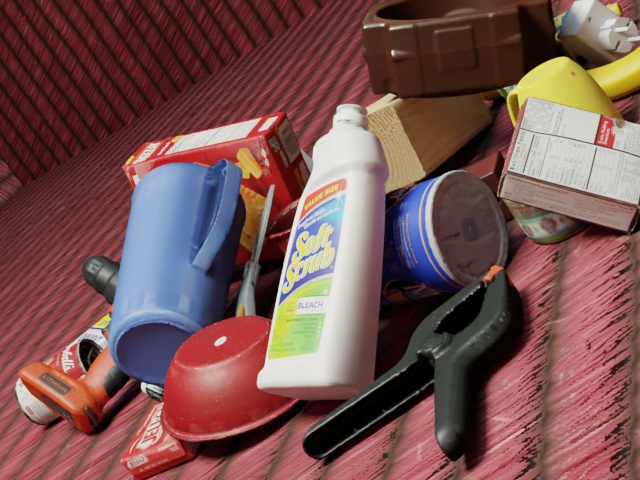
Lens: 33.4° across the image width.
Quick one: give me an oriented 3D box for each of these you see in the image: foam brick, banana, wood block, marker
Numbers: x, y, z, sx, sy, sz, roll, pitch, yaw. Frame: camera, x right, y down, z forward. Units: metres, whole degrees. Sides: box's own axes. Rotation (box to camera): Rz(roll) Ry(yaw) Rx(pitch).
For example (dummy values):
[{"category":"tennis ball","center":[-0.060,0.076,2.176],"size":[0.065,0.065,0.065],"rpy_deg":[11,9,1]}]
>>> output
[{"category":"foam brick","center":[0.151,-0.040,1.034],"size":[0.078,0.053,0.051],"rpy_deg":[-28,18,25]},{"category":"banana","center":[0.308,-0.181,1.110],"size":[0.198,0.069,0.037],"rpy_deg":[-30,-23,37]},{"category":"wood block","center":[0.109,-0.130,1.231],"size":[0.091,0.090,0.205],"rpy_deg":[-21,10,36]},{"category":"marker","center":[-0.162,0.162,1.124],"size":[0.020,0.020,0.121],"rpy_deg":[-41,18,-20]}]

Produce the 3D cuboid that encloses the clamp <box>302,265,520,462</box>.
[{"category":"clamp","center":[0.096,0.093,0.799],"size":[0.209,0.036,0.165],"rpy_deg":[-43,19,-28]}]

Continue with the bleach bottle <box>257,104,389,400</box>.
[{"category":"bleach bottle","center":[0.009,0.007,0.911],"size":[0.103,0.068,0.251],"rpy_deg":[-12,66,48]}]

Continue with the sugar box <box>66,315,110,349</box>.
[{"category":"sugar box","center":[-0.244,0.108,1.382],"size":[0.176,0.048,0.093],"rpy_deg":[-37,17,-12]}]

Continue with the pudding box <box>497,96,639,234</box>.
[{"category":"pudding box","center":[0.209,-0.063,0.869],"size":[0.113,0.039,0.090],"rpy_deg":[15,57,11]}]

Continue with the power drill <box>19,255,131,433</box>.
[{"category":"power drill","center":[-0.252,0.114,1.226],"size":[0.185,0.057,0.187],"rpy_deg":[28,63,27]}]

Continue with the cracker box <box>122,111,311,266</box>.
[{"category":"cracker box","center":[-0.113,-0.051,1.301],"size":[0.214,0.164,0.072],"rpy_deg":[-9,27,29]}]

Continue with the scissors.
[{"category":"scissors","center":[-0.081,0.046,1.133],"size":[0.096,0.016,0.201],"rpy_deg":[-38,39,55]}]

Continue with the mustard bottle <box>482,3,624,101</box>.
[{"category":"mustard bottle","center":[0.284,-0.242,1.325],"size":[0.192,0.058,0.096],"rpy_deg":[-24,17,30]}]

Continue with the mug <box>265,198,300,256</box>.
[{"category":"mug","center":[-0.008,0.001,1.166],"size":[0.117,0.081,0.093],"rpy_deg":[-11,29,52]}]

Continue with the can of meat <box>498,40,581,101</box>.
[{"category":"can of meat","center":[0.253,-0.184,1.233],"size":[0.084,0.057,0.102],"rpy_deg":[-34,17,9]}]

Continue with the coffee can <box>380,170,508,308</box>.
[{"category":"coffee can","center":[0.082,0.004,0.956],"size":[0.141,0.103,0.102],"rpy_deg":[-17,24,46]}]

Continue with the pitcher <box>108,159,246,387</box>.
[{"category":"pitcher","center":[-0.148,0.029,1.137],"size":[0.145,0.149,0.242],"rpy_deg":[-5,39,6]}]

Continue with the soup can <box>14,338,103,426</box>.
[{"category":"soup can","center":[-0.308,0.172,1.290],"size":[0.102,0.068,0.068],"rpy_deg":[-31,17,15]}]

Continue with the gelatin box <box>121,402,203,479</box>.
[{"category":"gelatin box","center":[-0.141,0.181,1.014],"size":[0.073,0.030,0.089],"rpy_deg":[-26,18,26]}]

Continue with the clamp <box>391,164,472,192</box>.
[{"category":"clamp","center":[0.100,-0.040,1.156],"size":[0.120,0.039,0.172],"rpy_deg":[-30,14,-26]}]

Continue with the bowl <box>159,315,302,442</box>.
[{"category":"bowl","center":[-0.081,0.115,0.978],"size":[0.162,0.055,0.162],"rpy_deg":[-18,20,7]}]
